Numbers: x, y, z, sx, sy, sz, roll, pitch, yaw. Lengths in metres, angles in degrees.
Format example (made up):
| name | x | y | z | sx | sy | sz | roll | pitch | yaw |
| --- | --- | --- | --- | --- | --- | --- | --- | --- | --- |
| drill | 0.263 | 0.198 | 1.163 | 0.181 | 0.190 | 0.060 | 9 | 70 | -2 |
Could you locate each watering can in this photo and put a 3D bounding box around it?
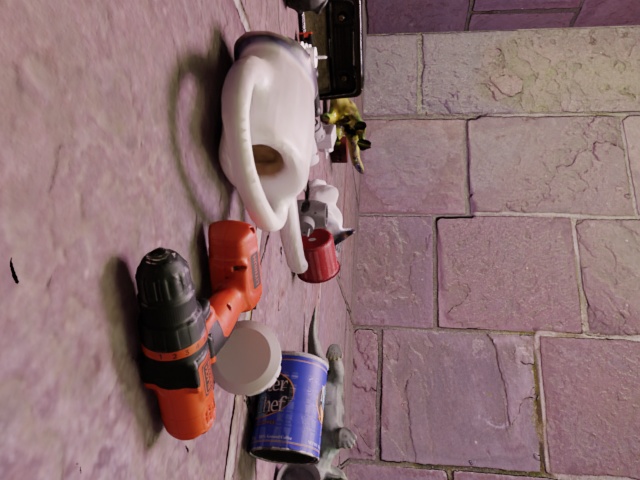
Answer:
| name | x | y | z | sx | sy | sz | roll | pitch | yaw |
| --- | --- | --- | --- | --- | --- | --- | --- | --- | --- |
| watering can | -0.055 | -0.106 | 0.649 | 0.341 | 0.104 | 0.229 | 72 | 20 | -62 |

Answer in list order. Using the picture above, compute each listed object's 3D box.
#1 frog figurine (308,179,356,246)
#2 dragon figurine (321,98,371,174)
| name | x | y | z | sx | sy | sz | roll | pitch | yaw |
| --- | --- | --- | --- | --- | --- | --- | --- | --- | --- |
| frog figurine | 0.004 | -0.060 | 1.197 | 0.160 | 0.121 | 0.138 | 55 | 19 | 3 |
| dragon figurine | 0.073 | -0.388 | 1.526 | 0.403 | 0.122 | 0.248 | 64 | 19 | -62 |
